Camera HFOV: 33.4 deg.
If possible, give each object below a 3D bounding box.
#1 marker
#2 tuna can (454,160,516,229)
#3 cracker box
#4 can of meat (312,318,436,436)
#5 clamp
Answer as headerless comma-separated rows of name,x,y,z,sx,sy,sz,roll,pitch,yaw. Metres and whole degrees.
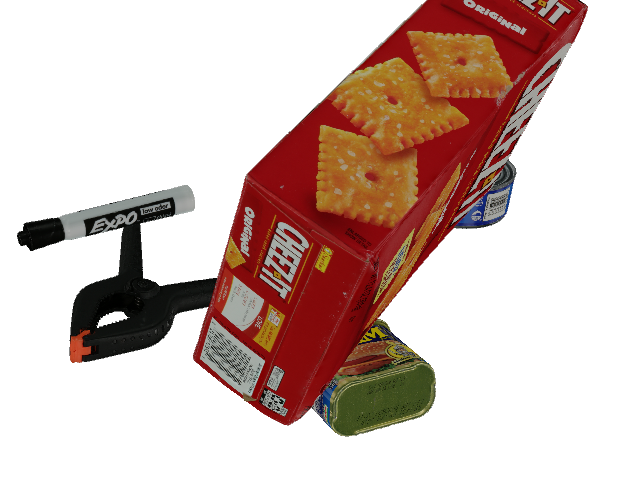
marker,-0.142,-0.015,0.714,0.120,0.020,0.020,-15,7,-26
tuna can,0.096,-0.042,0.773,0.086,0.034,0.086,5,28,-3
cracker box,0.036,-0.027,0.541,0.072,0.213,0.164,36,-36,10
can of meat,0.034,0.114,0.890,0.102,0.057,0.084,-12,25,-24
clamp,-0.177,0.050,1.024,0.165,0.036,0.209,26,35,25
